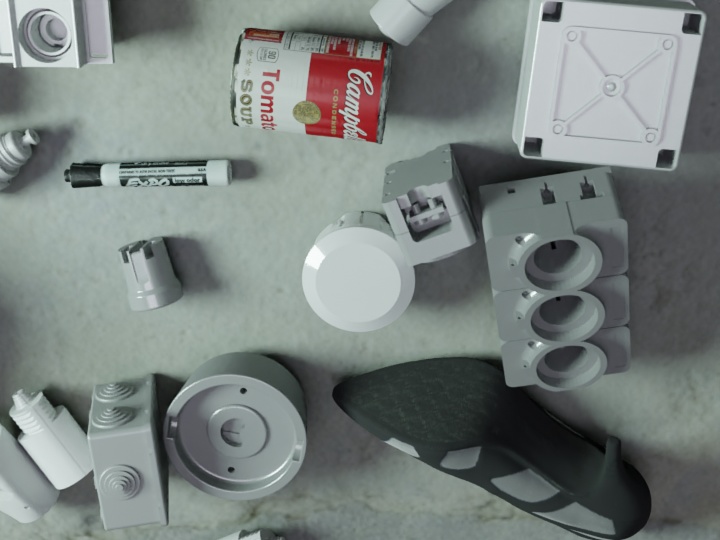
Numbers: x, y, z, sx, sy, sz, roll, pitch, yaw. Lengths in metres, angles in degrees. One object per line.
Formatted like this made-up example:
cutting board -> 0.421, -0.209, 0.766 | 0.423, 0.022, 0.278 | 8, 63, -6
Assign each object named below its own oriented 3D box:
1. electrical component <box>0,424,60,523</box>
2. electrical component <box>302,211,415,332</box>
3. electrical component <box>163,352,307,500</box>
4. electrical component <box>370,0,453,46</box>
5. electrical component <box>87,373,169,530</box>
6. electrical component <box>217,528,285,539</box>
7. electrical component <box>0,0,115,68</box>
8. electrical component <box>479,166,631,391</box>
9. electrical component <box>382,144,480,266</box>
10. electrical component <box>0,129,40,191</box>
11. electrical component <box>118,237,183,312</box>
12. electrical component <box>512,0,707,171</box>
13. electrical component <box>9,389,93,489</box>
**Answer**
electrical component -> -0.294, 0.163, 0.864 | 0.079, 0.043, 0.077 | -9, 130, 30
electrical component -> 0.000, 0.000, 0.780 | 0.080, 0.051, 0.080 | 1, 112, 3
electrical component -> -0.091, 0.114, 0.826 | 0.108, 0.060, 0.108 | 1, 112, 3
electrical component -> 0.038, -0.181, 0.711 | 0.044, 0.044, 0.065 | 40, 113, -12
electrical component -> -0.176, 0.139, 0.822 | 0.048, 0.099, 0.099 | -7, 112, -7
electrical component -> -0.098, 0.238, 0.886 | 0.081, 0.043, 0.043 | -24, 109, 12
electrical component -> -0.202, -0.199, 0.705 | 0.079, 0.063, 0.121 | 1, 112, 3
electrical component -> 0.137, 0.012, 0.743 | 0.089, 0.061, 0.150 | -8, 133, 7
electrical component -> 0.049, -0.042, 0.739 | 0.050, 0.089, 0.055 | -19, 109, 11
electrical component -> -0.264, -0.077, 0.770 | 0.078, 0.040, 0.040 | -29, 108, 14
electrical component -> -0.157, 0.003, 0.797 | 0.040, 0.040, 0.046 | -12, 105, 8
electrical component -> 0.163, -0.127, 0.717 | 0.109, 0.056, 0.108 | 5, 112, 1
electrical component -> -0.246, 0.128, 0.850 | 0.043, 0.043, 0.081 | -28, 108, 14
